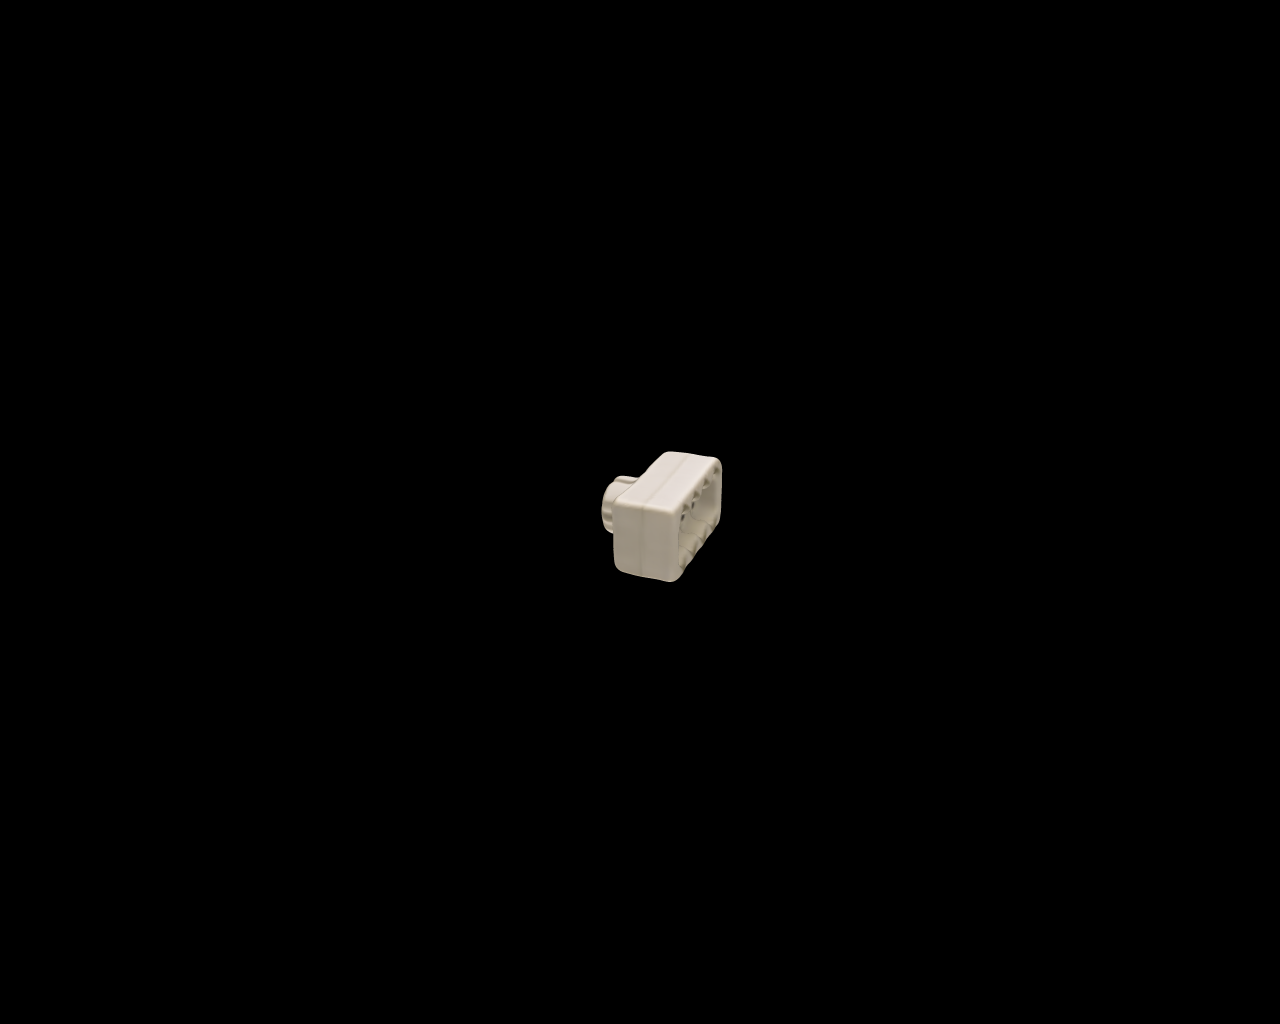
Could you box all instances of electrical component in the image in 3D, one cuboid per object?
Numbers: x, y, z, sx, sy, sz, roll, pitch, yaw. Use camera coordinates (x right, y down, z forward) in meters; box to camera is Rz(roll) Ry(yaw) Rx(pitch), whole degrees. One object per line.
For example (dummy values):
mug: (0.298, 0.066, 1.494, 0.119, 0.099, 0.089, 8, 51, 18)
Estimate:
electrical component: (0.001, -0.003, 0.650, 0.076, 0.047, 0.083, 11, 29, 21)
